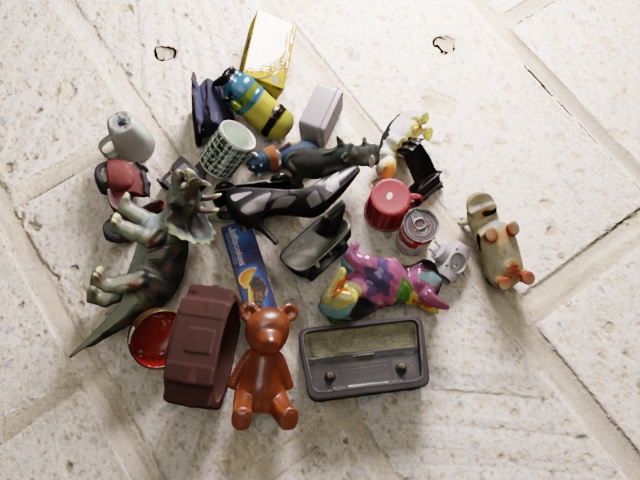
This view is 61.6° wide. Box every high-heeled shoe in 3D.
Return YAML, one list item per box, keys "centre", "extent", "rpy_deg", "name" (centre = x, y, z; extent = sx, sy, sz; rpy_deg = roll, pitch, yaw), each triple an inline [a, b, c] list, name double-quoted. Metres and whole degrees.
- centre: [-0.056, -0.100, 1.027]
  extent: [0.249, 0.086, 0.145]
  rpy_deg: [-39, 84, -6]
  name: "high-heeled shoe"

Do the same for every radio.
- centre: [0.079, 0.219, 0.988]
  extent: [0.230, 0.073, 0.131]
  rpy_deg: [-7, 72, -2]
  name: "radio"

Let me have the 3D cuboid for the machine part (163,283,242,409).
- centre: [-0.200, 0.186, 0.930]
  extent: [0.087, 0.201, 0.201]
  rpy_deg: [8, 72, 2]
  name: "machine part"

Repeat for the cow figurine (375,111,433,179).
- centre: [0.154, -0.201, 1.124]
  extent: [0.098, 0.068, 0.167]
  rpy_deg: [25, 68, 45]
  name: "cow figurine"

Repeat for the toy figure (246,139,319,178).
- centre: [-0.078, -0.171, 1.121]
  extent: [0.154, 0.058, 0.064]
  rpy_deg: [-11, 96, -7]
  name: "toy figure"

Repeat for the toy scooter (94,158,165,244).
- centre: [-0.374, -0.088, 1.085]
  extent: [0.135, 0.075, 0.184]
  rpy_deg: [-13, 76, -4]
  name: "toy scooter"

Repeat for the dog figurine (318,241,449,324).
- centre: [0.127, 0.102, 1.012]
  extent: [0.219, 0.108, 0.191]
  rpy_deg: [27, 73, 5]
  name: "dog figurine"

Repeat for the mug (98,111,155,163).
- centre: [-0.407, -0.214, 1.108]
  extent: [0.109, 0.107, 0.081]
  rpy_deg: [-24, 72, -10]
  name: "mug"

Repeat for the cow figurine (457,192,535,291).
- centre: [0.337, -0.001, 1.049]
  extent: [0.085, 0.127, 0.195]
  rpy_deg: [-18, 88, -5]
  name: "cow figurine"

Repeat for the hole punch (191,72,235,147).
- centre: [-0.225, -0.267, 1.127]
  extent: [0.092, 0.115, 0.142]
  rpy_deg: [-4, 72, -10]
  name: "hole punch"

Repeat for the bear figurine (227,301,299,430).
- centre: [-0.092, 0.213, 0.939]
  extent: [0.120, 0.132, 0.195]
  rpy_deg: [8, 101, -16]
  name: "bear figurine"

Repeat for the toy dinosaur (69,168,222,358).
- centre: [-0.318, 0.049, 1.013]
  extent: [0.192, 0.131, 0.404]
  rpy_deg: [19, 97, -16]
  name: "toy dinosaur"

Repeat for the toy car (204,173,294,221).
- centre: [-0.134, -0.086, 1.097]
  extent: [0.202, 0.056, 0.073]
  rpy_deg: [-9, 66, -5]
  name: "toy car"

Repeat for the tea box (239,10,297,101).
- centre: [-0.117, -0.401, 1.176]
  extent: [0.098, 0.068, 0.169]
  rpy_deg: [18, 71, -19]
  name: "tea box"

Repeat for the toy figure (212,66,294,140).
- centre: [-0.134, -0.278, 1.111]
  extent: [0.082, 0.089, 0.180]
  rpy_deg: [-48, 116, -1]
  name: "toy figure"

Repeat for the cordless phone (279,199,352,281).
- centre: [-0.003, -0.003, 1.003]
  extent: [0.146, 0.184, 0.089]
  rpy_deg: [-41, 82, -13]
  name: "cordless phone"

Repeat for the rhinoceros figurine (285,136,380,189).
- centre: [0.023, -0.158, 1.064]
  extent: [0.190, 0.112, 0.073]
  rpy_deg: [-7, 58, -10]
  name: "rhinoceros figurine"

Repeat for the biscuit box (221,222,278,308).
- centre: [-0.135, 0.062, 1.045]
  extent: [0.063, 0.059, 0.202]
  rpy_deg: [-18, 73, -6]
  name: "biscuit box"

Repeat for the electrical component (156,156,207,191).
- centre: [-0.269, -0.133, 1.115]
  extent: [0.119, 0.047, 0.075]
  rpy_deg: [-43, 78, -11]
  name: "electrical component"

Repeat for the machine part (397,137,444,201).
- centre: [0.202, -0.142, 1.089]
  extent: [0.084, 0.138, 0.039]
  rpy_deg: [-32, 33, -6]
  name: "machine part"
